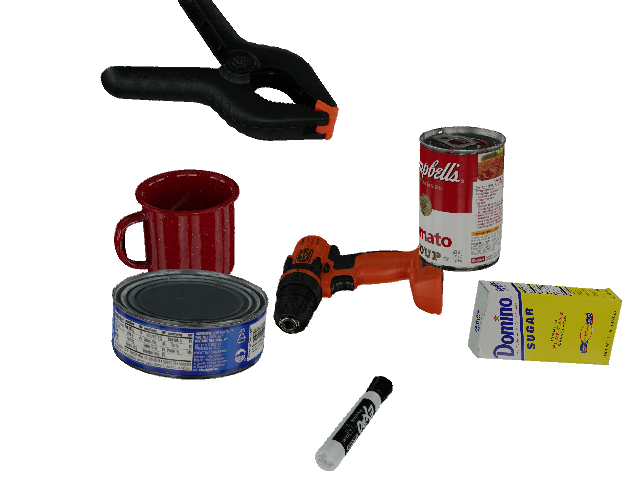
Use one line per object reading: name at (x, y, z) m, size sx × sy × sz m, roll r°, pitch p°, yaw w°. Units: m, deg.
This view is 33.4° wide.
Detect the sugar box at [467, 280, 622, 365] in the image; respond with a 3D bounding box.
sugar box at (0.280, 0.104, 1.337) m, size 0.176 × 0.093 × 0.048 m, roll 3°, pitch 18°, yaw -11°

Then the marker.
marker at (0.029, 0.142, 0.846) m, size 0.020 × 0.020 × 0.121 m, roll 0°, pitch 22°, yaw 27°

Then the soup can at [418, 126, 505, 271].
soup can at (0.113, -0.034, 0.859) m, size 0.068 × 0.102 × 0.068 m, roll -1°, pitch 22°, yaw 0°

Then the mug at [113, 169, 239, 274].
mug at (-0.129, -0.006, 0.964) m, size 0.117 × 0.081 × 0.093 m, roll -15°, pitch 32°, yaw -28°

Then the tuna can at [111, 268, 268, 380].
tuna can at (-0.073, 0.045, 0.592) m, size 0.086 × 0.034 × 0.086 m, roll 5°, pitch 17°, yaw -2°

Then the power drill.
power drill at (0.045, 0.048, 1.216) m, size 0.188 × 0.057 × 0.184 m, roll 0°, pitch 29°, yaw 9°

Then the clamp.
clamp at (-0.063, -0.130, 0.794) m, size 0.171 × 0.120 × 0.039 m, roll 20°, pitch -26°, yaw 1°
